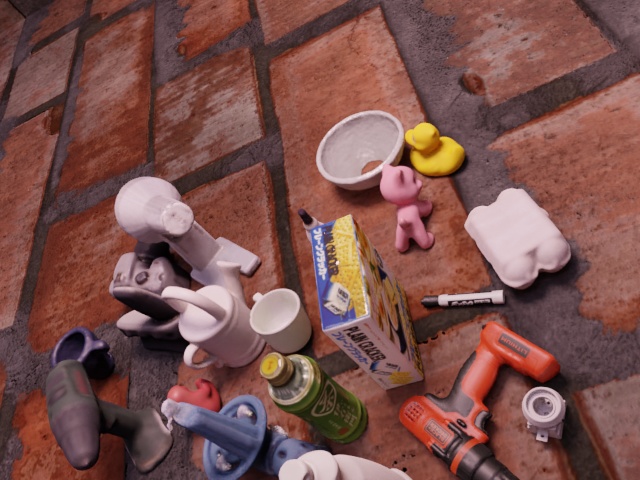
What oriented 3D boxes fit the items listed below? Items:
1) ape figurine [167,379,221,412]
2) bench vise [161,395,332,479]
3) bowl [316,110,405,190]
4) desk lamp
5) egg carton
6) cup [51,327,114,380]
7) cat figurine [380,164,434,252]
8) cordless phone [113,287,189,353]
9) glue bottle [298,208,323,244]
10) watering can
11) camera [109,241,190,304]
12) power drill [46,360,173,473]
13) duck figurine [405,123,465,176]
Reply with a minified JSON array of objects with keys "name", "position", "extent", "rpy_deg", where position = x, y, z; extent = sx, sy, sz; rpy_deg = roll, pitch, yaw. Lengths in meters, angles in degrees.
[{"name":"ape figurine","position":[-0.204,0.256,0.904],"extent":[0.078,0.092,0.076],"rpy_deg":[-44,48,-5]},{"name":"bench vise","position":[-0.091,0.254,0.753],"extent":[0.207,0.220,0.121],"rpy_deg":[-12,53,23]},{"name":"bowl","position":[0.082,-0.149,1.037],"extent":[0.167,0.075,0.167],"rpy_deg":[-15,52,20]},{"name":"desk lamp","position":[-0.244,-0.013,1.035],"extent":[0.202,0.214,0.118],"rpy_deg":[23,72,39]},{"name":"egg carton","position":[0.282,-0.004,0.822],"extent":[0.107,0.070,0.150],"rpy_deg":[-32,48,7]},{"name":"cup","position":[-0.415,0.215,1.052],"extent":[0.117,0.095,0.091],"rpy_deg":[-16,52,20]},{"name":"cat figurine","position":[0.133,-0.062,0.916],"extent":[0.067,0.118,0.128],"rpy_deg":[-13,53,22]},{"name":"cordless phone","position":[-0.307,0.120,0.996],"extent":[0.147,0.186,0.094],"rpy_deg":[-6,56,27]},{"name":"glue bottle","position":[0.008,0.003,0.905],"extent":[0.037,0.174,0.078],"rpy_deg":[-32,48,6]},{"name":"watering can","position":[-0.173,0.116,0.915],"extent":[0.100,0.195,0.173],"rpy_deg":[-13,53,22]},{"name":"camera","position":[-0.331,0.053,1.114],"extent":[0.142,0.101,0.137],"rpy_deg":[-9,54,24]},{"name":"power drill","position":[-0.326,0.283,0.876],"extent":[0.076,0.209,0.228],"rpy_deg":[-47,48,-7]},{"name":"duck figurine","position":[0.191,-0.161,0.975],"extent":[0.104,0.086,0.077],"rpy_deg":[21,70,38]}]
